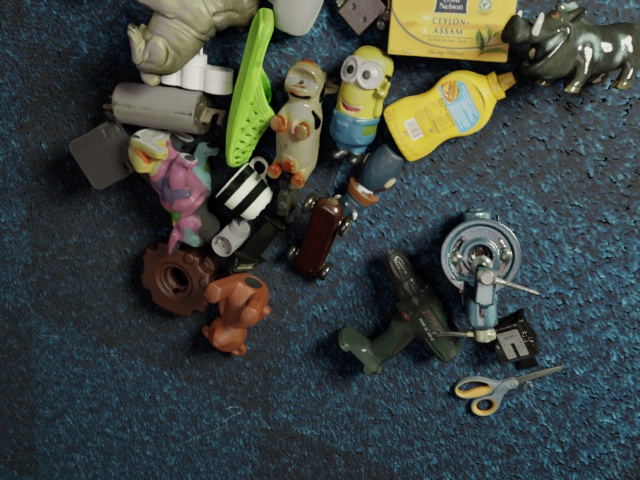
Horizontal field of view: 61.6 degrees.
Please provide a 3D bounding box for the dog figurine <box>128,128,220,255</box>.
[{"bbox_3d":[-0.274,-0.084,1.016,0.192,0.108,0.219,21,121,10],"label":"dog figurine"}]

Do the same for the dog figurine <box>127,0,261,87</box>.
[{"bbox_3d":[-0.194,-0.327,0.855,0.191,0.121,0.172,5,117,-1],"label":"dog figurine"}]

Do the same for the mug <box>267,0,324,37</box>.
[{"bbox_3d":[-0.044,-0.373,0.816,0.110,0.081,0.107,19,127,6],"label":"mug"}]

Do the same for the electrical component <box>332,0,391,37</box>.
[{"bbox_3d":[0.065,-0.353,0.804,0.078,0.045,0.102,-32,99,27],"label":"electrical component"}]

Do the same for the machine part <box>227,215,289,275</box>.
[{"bbox_3d":[-0.117,0.012,1.023,0.139,0.084,0.039,-50,64,22],"label":"machine part"}]

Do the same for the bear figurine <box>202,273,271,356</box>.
[{"bbox_3d":[-0.183,0.162,1.081,0.120,0.132,0.195,34,114,6],"label":"bear figurine"}]

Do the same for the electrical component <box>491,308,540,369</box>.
[{"bbox_3d":[0.344,0.185,0.942,0.075,0.048,0.119,-19,104,27],"label":"electrical component"}]

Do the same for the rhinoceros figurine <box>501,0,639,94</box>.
[{"bbox_3d":[0.330,-0.251,0.701,0.190,0.073,0.112,2,117,-9],"label":"rhinoceros figurine"}]

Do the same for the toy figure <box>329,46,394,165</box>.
[{"bbox_3d":[0.061,-0.213,0.850,0.082,0.089,0.180,11,126,1],"label":"toy figure"}]

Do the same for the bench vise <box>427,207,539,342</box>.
[{"bbox_3d":[0.244,0.063,0.822,0.129,0.240,0.223,8,96,11],"label":"bench vise"}]

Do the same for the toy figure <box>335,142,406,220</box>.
[{"bbox_3d":[0.084,-0.095,0.906,0.058,0.064,0.154,14,132,-31],"label":"toy figure"}]

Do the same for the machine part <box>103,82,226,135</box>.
[{"bbox_3d":[-0.281,-0.238,0.965,0.243,0.079,0.079,10,116,16],"label":"machine part"}]

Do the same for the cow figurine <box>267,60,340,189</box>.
[{"bbox_3d":[-0.027,-0.197,0.877,0.086,0.127,0.194,18,132,13],"label":"cow figurine"}]

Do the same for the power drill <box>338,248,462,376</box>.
[{"bbox_3d":[0.133,0.147,0.991,0.207,0.086,0.232,-38,99,22],"label":"power drill"}]

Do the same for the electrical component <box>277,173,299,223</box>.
[{"bbox_3d":[-0.058,-0.070,0.965,0.021,0.063,0.093,10,116,15],"label":"electrical component"}]

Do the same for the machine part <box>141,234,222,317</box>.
[{"bbox_3d":[-0.292,0.076,1.121,0.180,0.056,0.179,9,116,18],"label":"machine part"}]

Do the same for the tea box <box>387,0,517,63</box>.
[{"bbox_3d":[0.188,-0.310,0.765,0.170,0.068,0.098,9,116,17],"label":"tea box"}]

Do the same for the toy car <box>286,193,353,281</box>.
[{"bbox_3d":[-0.002,-0.003,0.965,0.089,0.053,0.202,28,140,8],"label":"toy car"}]

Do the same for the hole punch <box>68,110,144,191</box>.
[{"bbox_3d":[-0.404,-0.167,1.047,0.116,0.092,0.142,-28,100,-3],"label":"hole punch"}]
